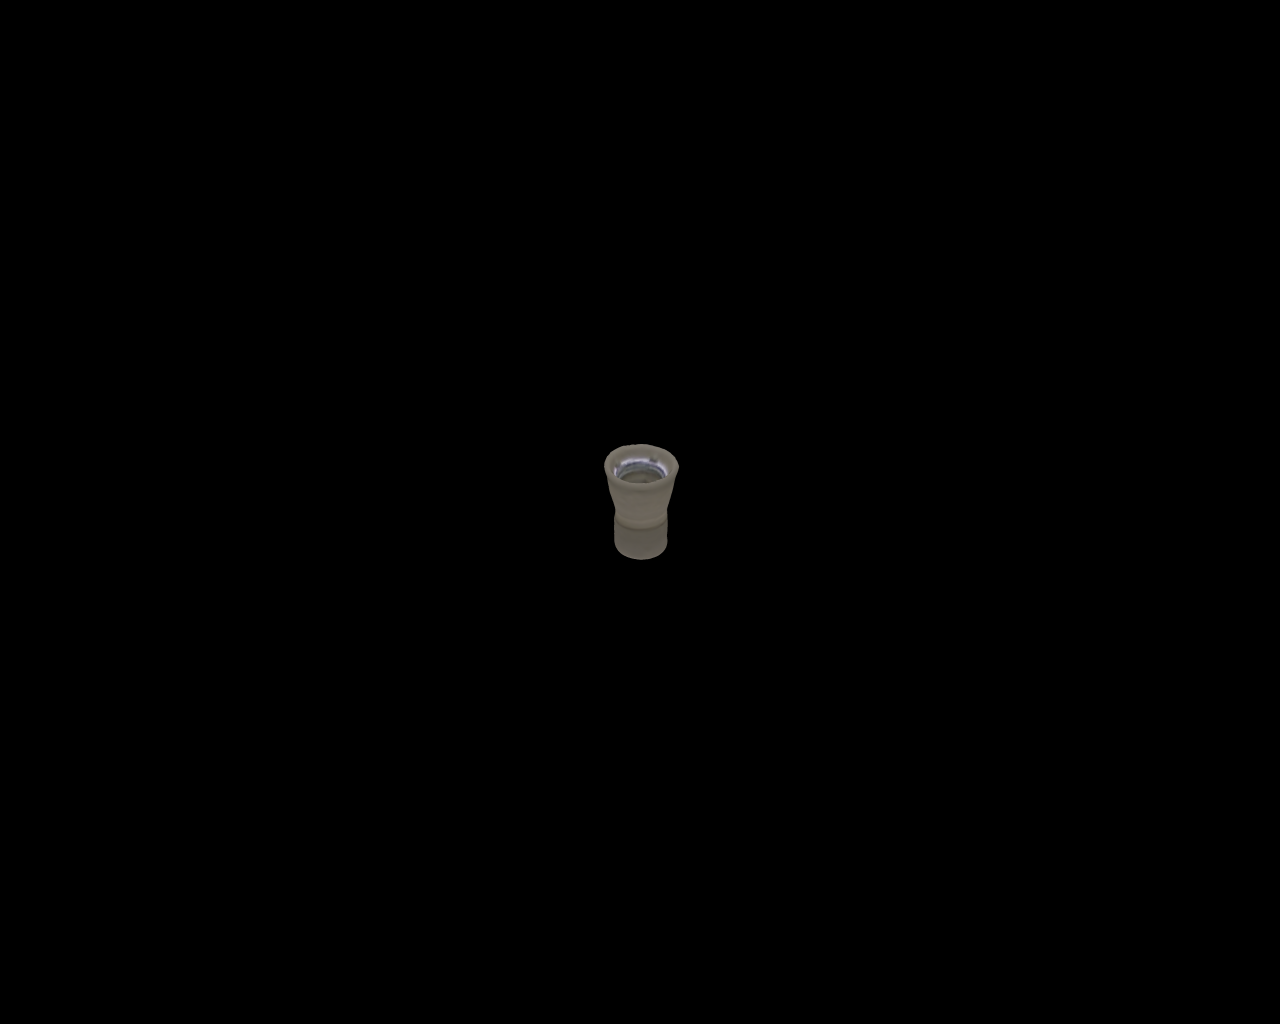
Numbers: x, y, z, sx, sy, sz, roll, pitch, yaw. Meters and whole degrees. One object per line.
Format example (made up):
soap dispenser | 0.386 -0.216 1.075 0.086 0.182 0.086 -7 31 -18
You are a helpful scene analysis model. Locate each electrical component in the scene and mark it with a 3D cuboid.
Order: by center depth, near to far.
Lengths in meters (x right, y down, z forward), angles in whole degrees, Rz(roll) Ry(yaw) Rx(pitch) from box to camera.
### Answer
electrical component | 0.001 -0.003 0.650 0.044 0.065 0.044 0 35 0
